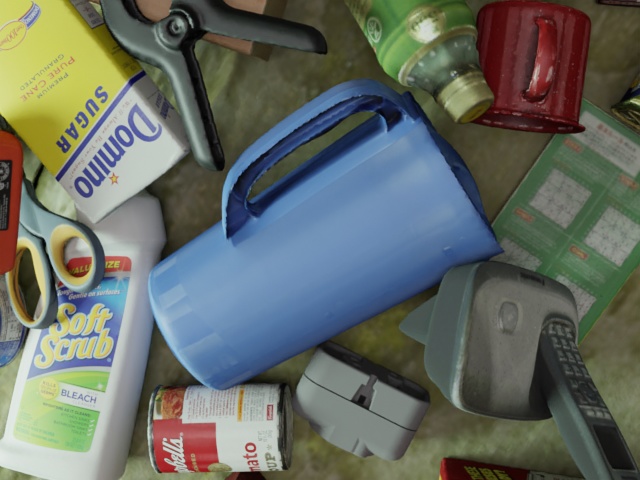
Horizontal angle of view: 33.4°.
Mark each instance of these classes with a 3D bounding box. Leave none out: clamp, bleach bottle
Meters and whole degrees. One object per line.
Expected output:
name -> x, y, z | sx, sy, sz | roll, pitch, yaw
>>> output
clamp -> -0.080, -0.145, 0.716 | 0.120, 0.039, 0.171 | -38, 93, 8
bleach bottle -> -0.179, 0.057, 0.825 | 0.103, 0.068, 0.251 | 11, 93, 11

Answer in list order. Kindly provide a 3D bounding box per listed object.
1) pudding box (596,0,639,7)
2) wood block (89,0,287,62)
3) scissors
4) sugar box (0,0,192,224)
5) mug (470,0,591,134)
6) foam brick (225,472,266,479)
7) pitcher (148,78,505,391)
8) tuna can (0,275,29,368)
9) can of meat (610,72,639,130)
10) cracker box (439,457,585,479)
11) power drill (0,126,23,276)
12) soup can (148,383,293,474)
pudding box -> 0.261, -0.214, 0.771 | 0.113, 0.039, 0.090 | 5, 96, 5
wood block -> -0.127, -0.207, 0.781 | 0.206, 0.091, 0.090 | 19, 97, 3
scissors -> -0.210, -0.034, 0.808 | 0.096, 0.016, 0.202 | -13, 78, 23
sugar box -> -0.176, -0.107, 0.744 | 0.093, 0.048, 0.176 | -35, 99, 17
mug -> 0.148, -0.123, 0.754 | 0.093, 0.117, 0.081 | 8, 91, 3
foam brick -> -0.071, 0.222, 0.836 | 0.078, 0.051, 0.053 | -42, 91, 7
pitcher -> -0.005, 0.001, 0.769 | 0.243, 0.145, 0.149 | -31, 82, 10
tuna can -> -0.269, 0.060, 0.830 | 0.086, 0.033, 0.086 | 1, 91, 31
can of meat -> 0.258, -0.115, 0.751 | 0.057, 0.102, 0.084 | 32, 95, 2
cracker box -> 0.191, 0.222, 0.756 | 0.214, 0.164, 0.072 | 7, 94, 4
power drill -> -0.295, -0.030, 0.786 | 0.188, 0.057, 0.184 | 19, 109, 39
soup can -> -0.074, 0.144, 0.820 | 0.102, 0.068, 0.068 | -2, 95, 6
